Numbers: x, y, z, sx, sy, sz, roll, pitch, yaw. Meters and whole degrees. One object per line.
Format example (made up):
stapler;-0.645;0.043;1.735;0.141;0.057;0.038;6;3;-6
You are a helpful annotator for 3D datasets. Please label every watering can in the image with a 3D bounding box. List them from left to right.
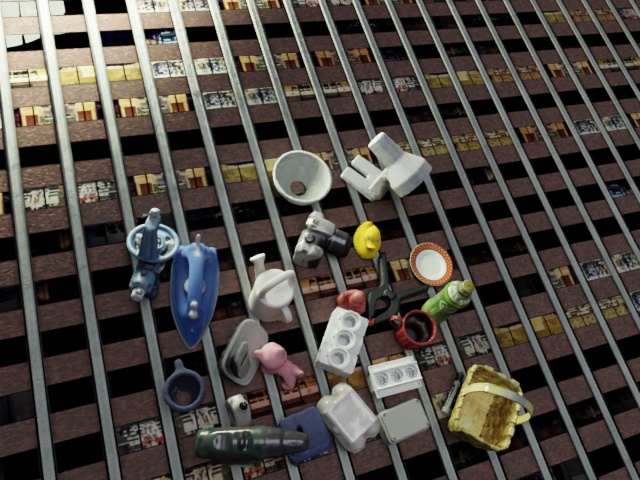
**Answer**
watering can;-0.116;0.116;1.379;0.173;0.194;0.101;39;62;5

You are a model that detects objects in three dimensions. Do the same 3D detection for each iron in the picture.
iron;-0.296;0.119;1.359;0.119;0.141;0.258;3;65;-14

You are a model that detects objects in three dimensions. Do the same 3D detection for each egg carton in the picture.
egg carton;0.066;0.421;1.357;0.107;0.069;0.150;-37;79;-26

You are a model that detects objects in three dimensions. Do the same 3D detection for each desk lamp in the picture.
desk lamp;0.184;-0.194;1.594;0.203;0.213;0.118;37;62;4

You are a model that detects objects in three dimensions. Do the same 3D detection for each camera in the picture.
camera;0.014;0.005;1.519;0.137;0.100;0.143;22;62;-4

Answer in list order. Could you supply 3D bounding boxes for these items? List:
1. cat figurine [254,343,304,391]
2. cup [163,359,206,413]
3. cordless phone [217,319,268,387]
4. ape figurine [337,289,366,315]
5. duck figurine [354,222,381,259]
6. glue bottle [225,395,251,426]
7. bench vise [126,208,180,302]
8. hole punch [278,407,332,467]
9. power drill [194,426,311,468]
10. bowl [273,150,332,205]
cat figurine;-0.093;0.289;1.348;0.128;0.117;0.067;34;62;2
cup;-0.307;0.332;1.283;0.092;0.095;0.117;-12;69;-20
cordless phone;-0.169;0.245;1.310;0.094;0.185;0.148;23;62;-4
ape figurine;0.089;0.156;1.474;0.076;0.092;0.078;-40;80;-27
duck figurine;0.138;-0.009;1.567;0.077;0.086;0.104;7;64;-12
glue bottle;-0.175;0.373;1.255;0.037;0.173;0.078;-22;73;-23
bench vise;-0.385;0.033;1.330;0.122;0.219;0.207;-3;67;-16
hole punch;-0.036;0.448;1.305;0.101;0.091;0.108;-16;71;-21
power drill;-0.150;0.435;1.213;0.230;0.208;0.075;4;65;-13
bowl;-0.054;-0.160;1.592;0.168;0.074;0.167;6;64;-12
